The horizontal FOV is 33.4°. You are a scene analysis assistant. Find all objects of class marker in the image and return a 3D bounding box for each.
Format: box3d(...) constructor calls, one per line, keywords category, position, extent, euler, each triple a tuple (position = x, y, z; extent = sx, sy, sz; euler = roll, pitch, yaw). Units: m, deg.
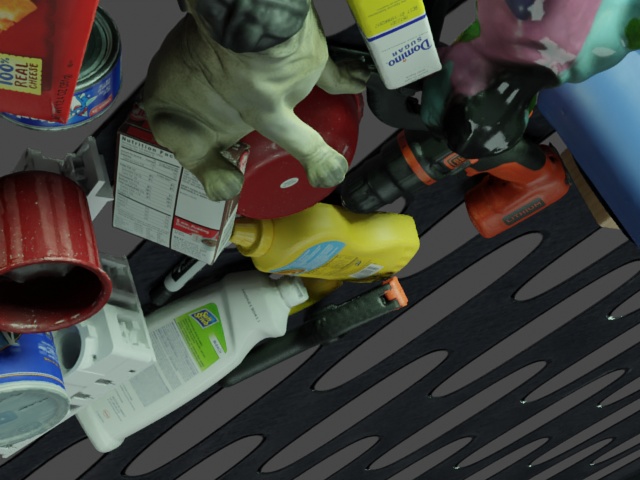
box3d(category="marker", position=(-0.118, 0.024, 0.972), extent=(0.020, 0.020, 0.121), euler=(10, 139, -45))

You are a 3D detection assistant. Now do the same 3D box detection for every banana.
box3d(category="banana", position=(-0.071, 0.077, 1.088), extent=(0.198, 0.037, 0.069), euler=(-27, 176, 16))

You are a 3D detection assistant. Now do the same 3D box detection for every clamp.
box3d(category="clamp", position=(-0.001, 0.089, 1.058), extent=(0.164, 0.036, 0.210), euler=(-26, 178, -43))
box3d(category="clamp", position=(0.071, -0.136, 0.799), extent=(0.120, 0.039, 0.171), euler=(-30, 152, 20))

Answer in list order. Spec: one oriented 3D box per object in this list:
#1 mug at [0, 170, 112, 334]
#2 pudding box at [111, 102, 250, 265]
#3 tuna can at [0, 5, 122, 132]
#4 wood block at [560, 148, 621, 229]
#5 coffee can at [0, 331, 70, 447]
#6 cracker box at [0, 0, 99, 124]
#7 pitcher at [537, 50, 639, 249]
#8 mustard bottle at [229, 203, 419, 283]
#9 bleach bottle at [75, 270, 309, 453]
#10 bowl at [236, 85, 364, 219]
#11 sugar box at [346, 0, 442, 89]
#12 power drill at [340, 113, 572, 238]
box3d(category="mug", position=(-0.205, 0.012, 0.737), extent=(0.117, 0.081, 0.093), euler=(-32, 145, 23))
box3d(category="pudding box", position=(-0.106, -0.040, 0.792), extent=(0.090, 0.039, 0.114), euler=(22, 139, 3))
box3d(category="tuna can", position=(-0.161, -0.108, 0.634), extent=(0.086, 0.086, 0.034), euler=(-12, 150, -18))
box3d(category="wood block", position=(0.339, -0.102, 0.988), extent=(0.090, 0.090, 0.206), euler=(6, 141, -42))
box3d(category="coffee can", position=(-0.263, 0.080, 0.840), extent=(0.102, 0.140, 0.103), euler=(-17, 152, -9))
box3d(category="cracker box", position=(-0.207, -0.146, 0.495), extent=(0.213, 0.072, 0.164), euler=(9, 142, -19))
box3d(category="pitcher", position=(0.292, -0.050, 0.885), extent=(0.145, 0.243, 0.149), euler=(-36, 155, 24))
box3d(category="mustard bottle", position=(-0.006, 0.001, 0.965), extent=(0.191, 0.058, 0.096), euler=(7, 155, -42))
box3d(category="bleach bottle", position=(-0.123, 0.107, 1.032), extent=(0.251, 0.102, 0.068), euler=(-27, -175, 10))
box3d(category="bowl", position=(-0.033, -0.064, 0.836), extent=(0.162, 0.055, 0.162), euler=(-17, 152, -9))
box3d(category="sugar box", position=(0.025, -0.174, 0.638), extent=(0.048, 0.093, 0.176), euler=(-22, 152, 3))
box3d(category="power drill", position=(0.130, -0.059, 0.955), extent=(0.185, 0.057, 0.187), euler=(-31, 152, 22))
